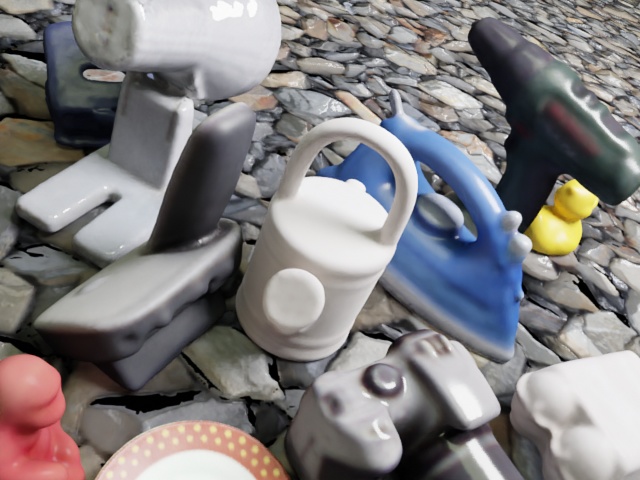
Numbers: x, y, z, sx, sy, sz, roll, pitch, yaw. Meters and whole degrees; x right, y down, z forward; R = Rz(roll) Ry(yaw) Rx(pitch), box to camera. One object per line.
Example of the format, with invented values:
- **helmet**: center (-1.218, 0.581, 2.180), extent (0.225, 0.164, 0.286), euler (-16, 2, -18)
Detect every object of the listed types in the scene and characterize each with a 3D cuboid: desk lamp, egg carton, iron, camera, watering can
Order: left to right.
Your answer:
- **desk lamp**: center (-0.133, -0.118, 0.470), extent (0.118, 0.213, 0.203), euler (29, 41, 6)
- **watering can**: center (0.006, 0.002, 0.424), extent (0.101, 0.194, 0.172), euler (12, 42, -14)
- **camera**: center (0.072, 0.140, 0.382), extent (0.143, 0.101, 0.136), euler (-11, 52, -34)
- **iron**: center (0.117, -0.020, 0.543), extent (0.119, 0.141, 0.257), euler (-21, 58, -40)
- **egg carton**: center (0.234, 0.151, 0.473), extent (0.151, 0.069, 0.107), euler (-3, 48, -28)

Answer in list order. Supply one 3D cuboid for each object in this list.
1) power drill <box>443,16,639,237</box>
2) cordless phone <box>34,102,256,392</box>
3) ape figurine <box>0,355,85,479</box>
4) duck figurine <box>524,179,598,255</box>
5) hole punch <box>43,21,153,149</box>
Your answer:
- **power drill**: center (0.210, -0.091, 0.613), extent (0.229, 0.208, 0.076), euler (41, 43, 18)
- **cordless phone**: center (-0.108, -0.003, 0.381), extent (0.094, 0.185, 0.148), euler (31, 41, 8)
- **ape figurine**: center (-0.165, 0.099, 0.317), extent (0.076, 0.092, 0.077), euler (12, 42, -13)
- **duck figurine**: center (0.289, -0.034, 0.685), extent (0.105, 0.086, 0.077), euler (-9, 50, -33)
- **hole punch**: center (-0.210, -0.151, 0.562), extent (0.109, 0.091, 0.101), euler (-6, 49, -30)
